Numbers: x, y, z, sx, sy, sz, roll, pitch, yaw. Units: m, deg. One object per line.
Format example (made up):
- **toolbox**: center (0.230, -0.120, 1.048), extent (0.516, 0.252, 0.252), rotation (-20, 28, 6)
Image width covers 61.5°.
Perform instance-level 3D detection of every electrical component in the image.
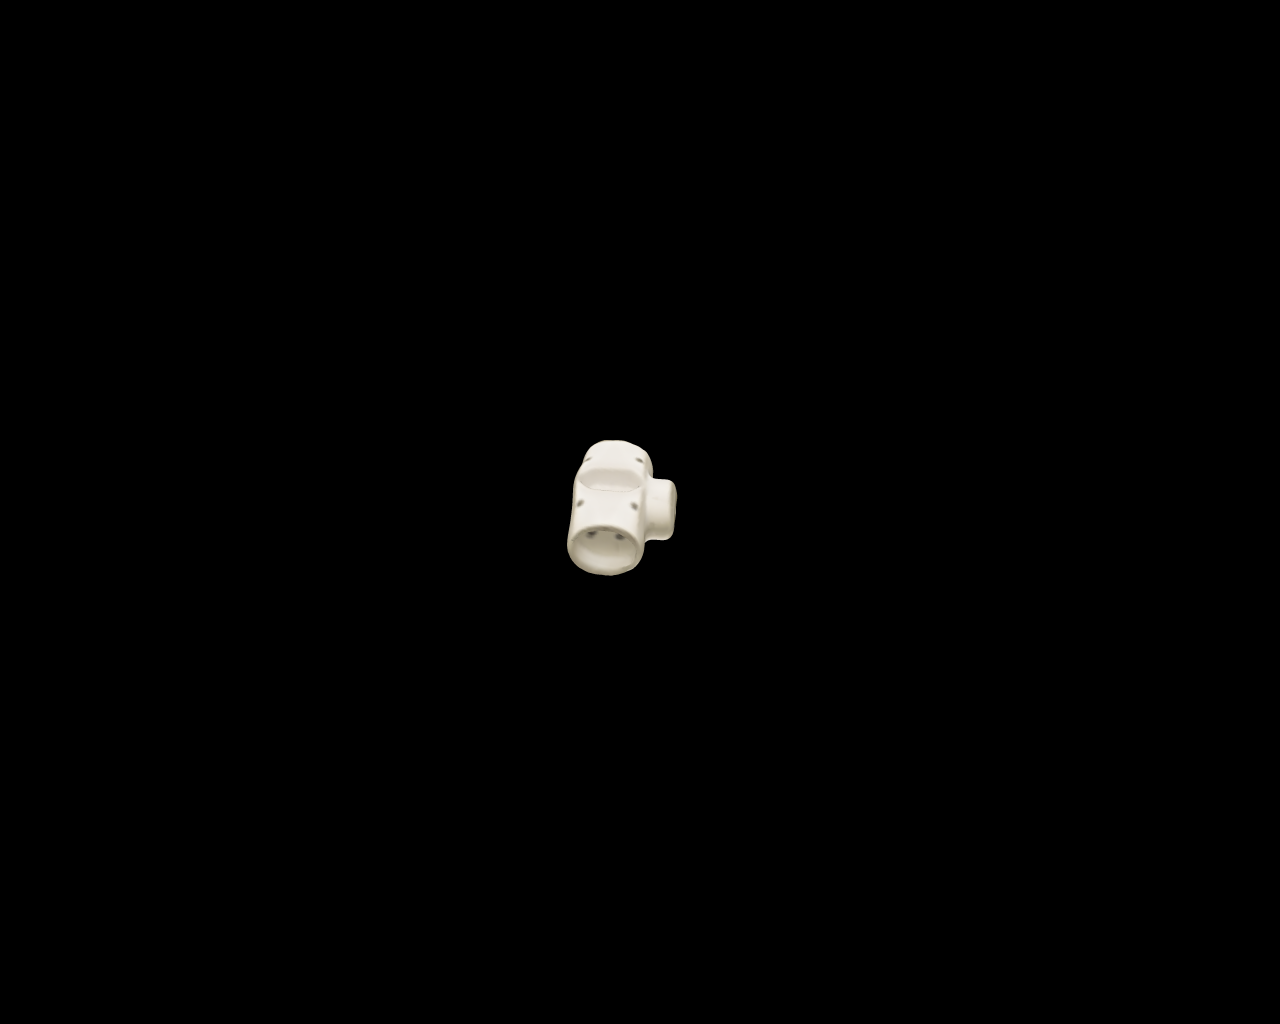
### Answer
- **electrical component**: center (0.001, -0.003, 0.650), extent (0.079, 0.043, 0.077), rotation (4, 44, 4)
